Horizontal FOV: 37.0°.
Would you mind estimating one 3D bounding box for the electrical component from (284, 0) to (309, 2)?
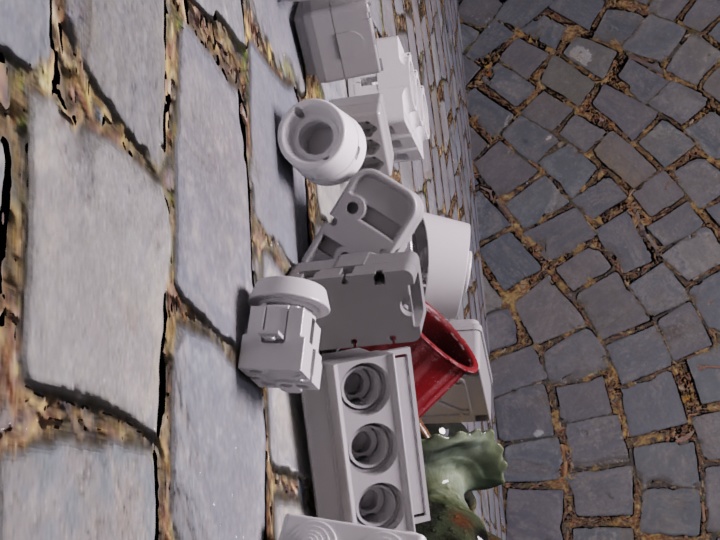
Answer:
[{"bbox_3d":[-0.041,-0.248,0.808,0.079,0.043,0.077,-75,157,-64],"label":"electrical component"}]

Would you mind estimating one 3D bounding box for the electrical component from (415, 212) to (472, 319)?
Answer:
[{"bbox_3d":[0.069,-0.003,1.000,0.099,0.064,0.099,8,90,-89],"label":"electrical component"}]

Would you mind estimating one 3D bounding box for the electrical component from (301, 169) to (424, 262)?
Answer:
[{"bbox_3d":[0.004,-0.023,0.791,0.095,0.054,0.059,-58,172,5],"label":"electrical component"}]

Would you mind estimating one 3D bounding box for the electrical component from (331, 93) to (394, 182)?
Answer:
[{"bbox_3d":[0.003,-0.128,0.972,0.076,0.047,0.065,-82,163,-54],"label":"electrical component"}]

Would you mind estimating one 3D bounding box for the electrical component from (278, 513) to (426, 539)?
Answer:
[{"bbox_3d":[-0.001,0.182,0.623,0.099,0.100,0.048,69,30,-55],"label":"electrical component"}]

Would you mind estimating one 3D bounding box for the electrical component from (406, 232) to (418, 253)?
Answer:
[{"bbox_3d":[0.020,-0.016,0.963,0.108,0.060,0.108,-6,90,-80],"label":"electrical component"}]

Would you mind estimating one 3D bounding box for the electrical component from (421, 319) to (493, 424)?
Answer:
[{"bbox_3d":[0.068,0.100,1.034,0.108,0.109,0.056,71,19,-52],"label":"electrical component"}]

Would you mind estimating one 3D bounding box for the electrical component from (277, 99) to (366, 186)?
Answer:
[{"bbox_3d":[-0.028,-0.091,0.759,0.047,0.055,0.055,27,58,-74],"label":"electrical component"}]

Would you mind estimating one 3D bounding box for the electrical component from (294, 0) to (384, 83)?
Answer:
[{"bbox_3d":[-0.019,-0.201,0.873,0.096,0.061,0.061,-95,174,-54],"label":"electrical component"}]

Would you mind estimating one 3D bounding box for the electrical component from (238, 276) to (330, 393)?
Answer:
[{"bbox_3d":[-0.043,0.036,0.619,0.066,0.048,0.055,61,33,-67],"label":"electrical component"}]

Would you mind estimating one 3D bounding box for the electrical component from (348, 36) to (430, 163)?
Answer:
[{"bbox_3d":[0.032,-0.174,1.127,0.150,0.062,0.089,41,43,-76],"label":"electrical component"}]

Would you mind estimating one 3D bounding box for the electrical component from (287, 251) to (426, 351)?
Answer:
[{"bbox_3d":[-0.003,0.020,0.730,0.055,0.089,0.050,-64,147,-72],"label":"electrical component"}]

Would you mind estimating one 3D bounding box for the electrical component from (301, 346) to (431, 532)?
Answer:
[{"bbox_3d":[-0.001,0.117,0.736,0.063,0.079,0.121,-172,-106,-70],"label":"electrical component"}]
